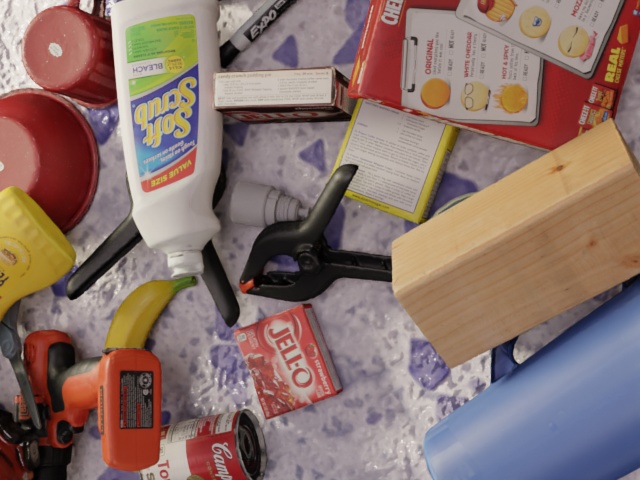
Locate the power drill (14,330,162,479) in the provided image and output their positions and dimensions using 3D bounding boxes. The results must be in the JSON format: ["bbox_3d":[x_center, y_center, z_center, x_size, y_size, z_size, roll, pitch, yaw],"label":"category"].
[{"bbox_3d":[-0.220,0.171,0.981,0.188,0.057,0.184,-9,80,45],"label":"power drill"}]

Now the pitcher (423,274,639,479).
[{"bbox_3d":[0.204,0.134,0.873,0.243,0.149,0.145,-36,113,16],"label":"pitcher"}]

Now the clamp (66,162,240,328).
[{"bbox_3d":[-0.132,-0.023,0.999,0.164,0.036,0.210,16,84,4],"label":"clamp"}]

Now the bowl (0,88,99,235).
[{"bbox_3d":[-0.302,-0.073,1.050,0.162,0.055,0.162,0,90,16],"label":"bowl"}]

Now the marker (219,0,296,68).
[{"bbox_3d":[-0.057,-0.205,0.999,0.121,0.020,0.020,-42,79,12],"label":"marker"}]

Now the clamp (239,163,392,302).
[{"bbox_3d":[-0.006,0.001,0.951,0.172,0.039,0.120,-16,107,25],"label":"clamp"}]

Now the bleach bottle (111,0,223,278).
[{"bbox_3d":[-0.126,-0.093,0.959,0.102,0.068,0.251,-9,81,3],"label":"bleach bottle"}]

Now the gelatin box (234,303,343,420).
[{"bbox_3d":[-0.029,0.111,0.983,0.073,0.030,0.089,-22,84,14],"label":"gelatin box"}]

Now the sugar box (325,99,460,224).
[{"bbox_3d":[0.079,-0.111,0.947,0.093,0.048,0.176,22,92,14],"label":"sugar box"}]

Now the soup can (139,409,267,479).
[{"bbox_3d":[-0.109,0.198,0.985,0.102,0.068,0.068,-13,86,15],"label":"soup can"}]

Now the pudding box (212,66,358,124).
[{"bbox_3d":[-0.029,-0.128,0.954,0.114,0.090,0.039,-2,88,15],"label":"pudding box"}]

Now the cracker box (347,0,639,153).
[{"bbox_3d":[0.146,-0.168,0.876,0.213,0.072,0.164,15,94,-9],"label":"cracker box"}]

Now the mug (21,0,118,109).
[{"bbox_3d":[-0.227,-0.188,1.015,0.093,0.081,0.117,13,93,16],"label":"mug"}]

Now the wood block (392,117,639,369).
[{"bbox_3d":[0.167,0.004,0.852,0.206,0.090,0.090,-30,113,19],"label":"wood block"}]

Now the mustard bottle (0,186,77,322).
[{"bbox_3d":[-0.331,0.042,1.002,0.191,0.058,0.096,-38,107,3],"label":"mustard bottle"}]

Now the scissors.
[{"bbox_3d":[-0.313,0.107,1.035,0.096,0.016,0.202,-30,58,25],"label":"scissors"}]

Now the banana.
[{"bbox_3d":[-0.177,0.120,1.021,0.070,0.037,0.198,16,94,17],"label":"banana"}]
